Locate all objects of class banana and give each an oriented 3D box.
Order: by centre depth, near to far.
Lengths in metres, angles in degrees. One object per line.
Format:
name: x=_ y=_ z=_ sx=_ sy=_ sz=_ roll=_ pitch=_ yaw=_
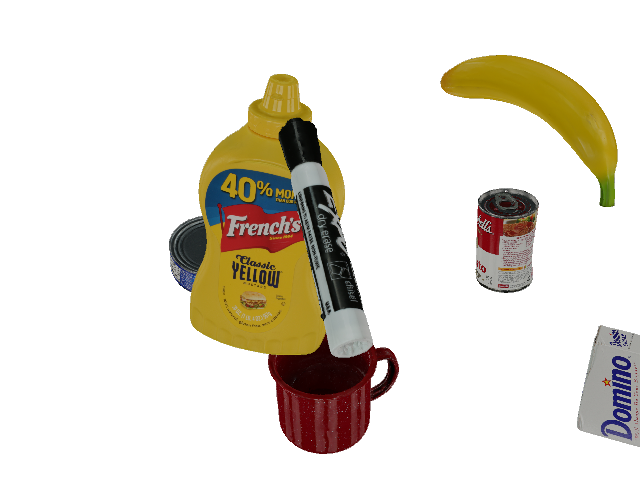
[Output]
banana: x=0.167 y=-0.106 z=0.841 sx=0.037 sy=0.070 sz=0.198 roll=3 pitch=32 yaw=-43

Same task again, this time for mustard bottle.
mustard bottle: x=-0.034 y=-0.018 z=0.711 sx=0.096 sy=0.192 sz=0.058 roll=12 pitch=28 yaw=9

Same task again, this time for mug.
mug: x=0.014 y=0.127 z=0.933 sx=0.117 sy=0.081 sz=0.093 roll=-17 pitch=42 yaw=-17

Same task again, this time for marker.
marker: x=0.001 y=-0.005 z=0.485 sx=0.020 sy=0.121 sz=0.020 roll=-11 pitch=-28 yaw=-6

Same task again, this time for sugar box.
sugar box: x=0.319 y=0.142 z=0.926 sx=0.176 sy=0.093 sz=0.048 roll=12 pitch=24 yaw=16

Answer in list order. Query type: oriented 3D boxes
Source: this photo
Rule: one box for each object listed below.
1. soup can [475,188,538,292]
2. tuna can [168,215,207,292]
soup can: x=0.213 y=0.000 z=1.226 sx=0.068 sy=0.102 sz=0.068 roll=-2 pitch=30 yaw=1
tuna can: x=-0.107 y=0.015 z=1.061 sx=0.086 sy=0.034 sz=0.086 roll=2 pitch=44 yaw=-2
